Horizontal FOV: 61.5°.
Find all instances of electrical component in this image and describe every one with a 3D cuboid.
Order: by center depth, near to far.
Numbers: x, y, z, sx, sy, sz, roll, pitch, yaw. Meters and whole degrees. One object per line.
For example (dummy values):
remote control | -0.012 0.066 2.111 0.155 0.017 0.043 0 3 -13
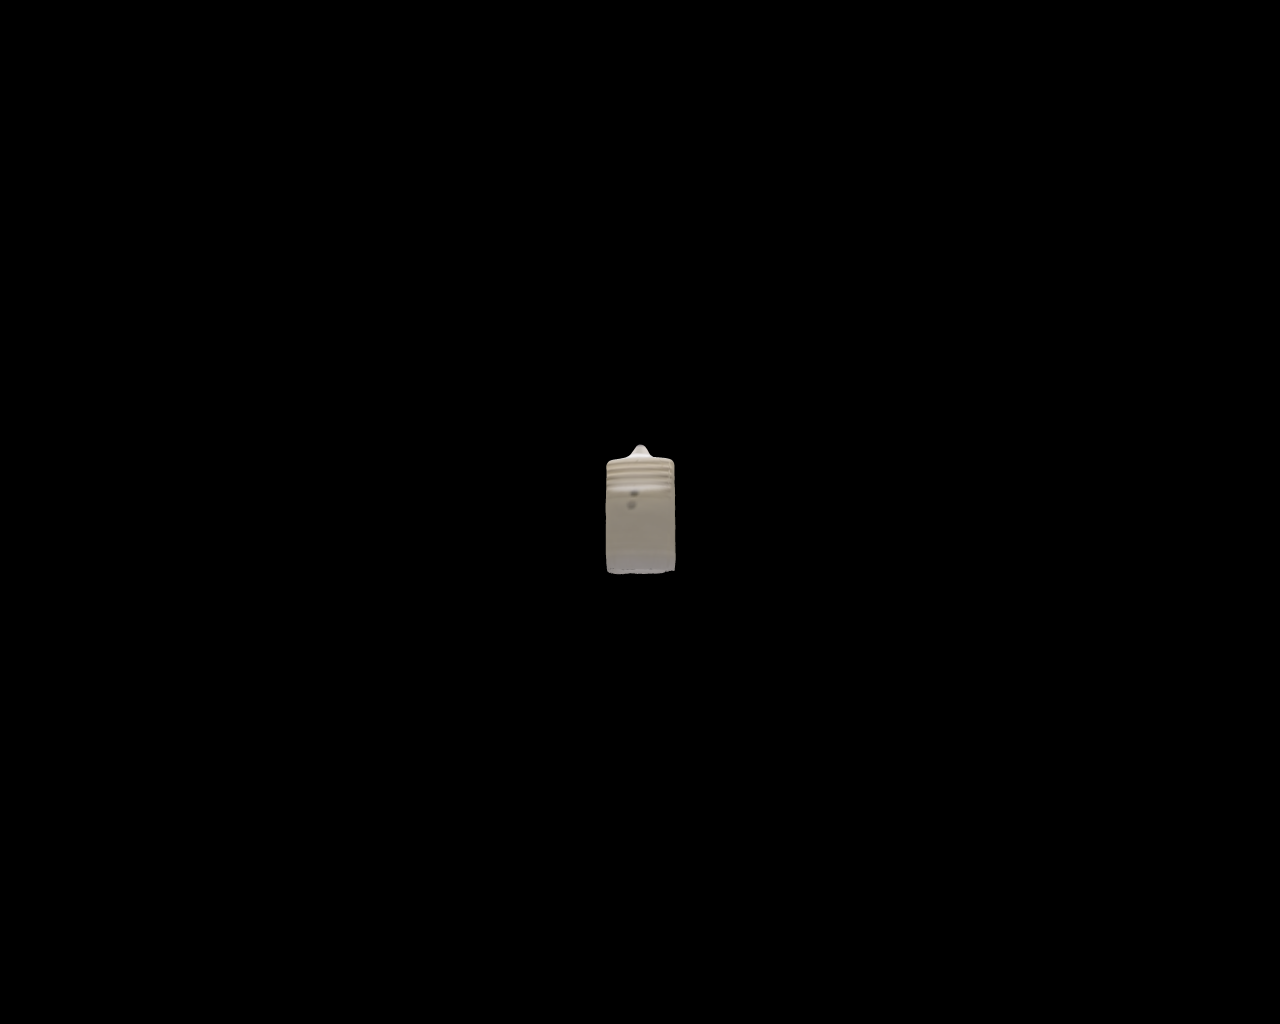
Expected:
electrical component | 0.001 -0.003 0.650 0.043 0.081 0.043 0 -7 0
